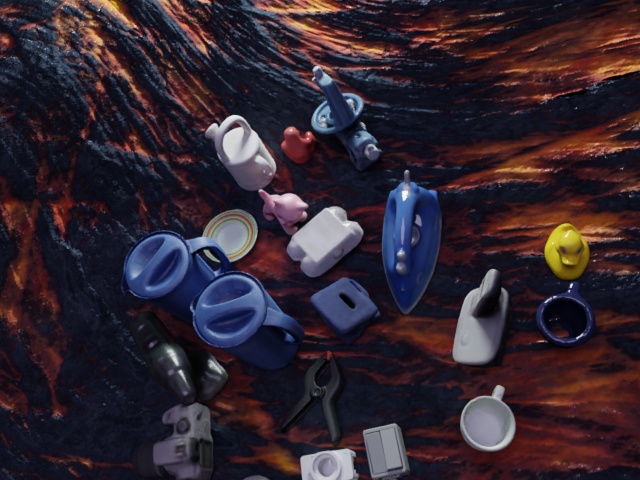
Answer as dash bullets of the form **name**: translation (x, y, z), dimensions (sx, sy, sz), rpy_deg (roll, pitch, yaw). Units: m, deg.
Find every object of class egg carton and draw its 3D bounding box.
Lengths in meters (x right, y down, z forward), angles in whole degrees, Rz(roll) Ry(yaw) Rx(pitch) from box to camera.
- **egg carton**: translation (0.011, 0.004, 1.183), dimensions (0.150, 0.069, 0.107), rpy_deg (-42, 61, -6)

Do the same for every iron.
- **iron**: translation (0.167, 0.000, 1.098), dimensions (0.118, 0.142, 0.258), rpy_deg (0, 65, 17)

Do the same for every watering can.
- **watering can**: translation (-0.182, -0.200, 1.265), dimensions (0.172, 0.194, 0.101), rpy_deg (9, 68, 20)

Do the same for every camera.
- **camera**: translation (-0.280, 0.385, 1.069), dimensions (0.136, 0.101, 0.143), rpy_deg (-13, 62, 10)

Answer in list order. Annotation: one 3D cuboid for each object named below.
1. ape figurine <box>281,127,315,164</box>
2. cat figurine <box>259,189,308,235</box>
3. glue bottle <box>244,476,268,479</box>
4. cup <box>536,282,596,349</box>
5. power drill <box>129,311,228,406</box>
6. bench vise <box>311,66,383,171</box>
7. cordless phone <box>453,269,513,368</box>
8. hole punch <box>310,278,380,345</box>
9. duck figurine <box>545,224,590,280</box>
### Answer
- **ape figurine**: translation (-0.054, -0.222, 1.297), dimensions (0.077, 0.092, 0.076), rpy_deg (-5, 64, 14)
- **cat figurine**: translation (-0.079, -0.070, 1.218), dimensions (0.127, 0.118, 0.067), rpy_deg (32, 77, 27)
- **glue bottle**: translation (-0.128, 0.434, 0.960), dimensions (0.037, 0.173, 0.078), rpy_deg (17, 71, 23)
- **cup**: translation (0.421, 0.137, 0.986), dimensions (0.091, 0.095, 0.118), rpy_deg (15, 70, 22)
- **power drill**: translation (-0.257, 0.235, 1.072), dimensions (0.076, 0.209, 0.229), rpy_deg (-45, 61, -7)
- **bench vise**: translation (0.060, -0.264, 1.211), dimensions (0.206, 0.220, 0.121), rpy_deg (33, 78, 27)
- **cordless phone**: translation (0.277, 0.135, 0.977), dimensions (0.094, 0.185, 0.147), rpy_deg (8, 68, 20)
- **hole punch**: translation (0.049, 0.128, 1.101), dimensions (0.101, 0.091, 0.108), rpy_deg (-43, 61, -6)
- **duck figurine**: translation (0.452, 0.012, 1.041), dimensions (0.077, 0.086, 0.104), rpy_deg (0, 65, 16)
